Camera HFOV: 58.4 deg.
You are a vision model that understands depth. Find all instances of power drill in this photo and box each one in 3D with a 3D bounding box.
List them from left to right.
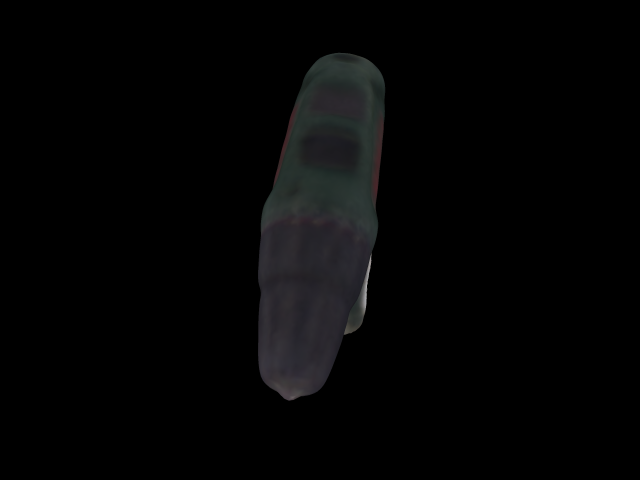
[{"bbox_3d":[0.004,0.001,0.400,0.075,0.208,0.230,7,70,3],"label":"power drill"}]
